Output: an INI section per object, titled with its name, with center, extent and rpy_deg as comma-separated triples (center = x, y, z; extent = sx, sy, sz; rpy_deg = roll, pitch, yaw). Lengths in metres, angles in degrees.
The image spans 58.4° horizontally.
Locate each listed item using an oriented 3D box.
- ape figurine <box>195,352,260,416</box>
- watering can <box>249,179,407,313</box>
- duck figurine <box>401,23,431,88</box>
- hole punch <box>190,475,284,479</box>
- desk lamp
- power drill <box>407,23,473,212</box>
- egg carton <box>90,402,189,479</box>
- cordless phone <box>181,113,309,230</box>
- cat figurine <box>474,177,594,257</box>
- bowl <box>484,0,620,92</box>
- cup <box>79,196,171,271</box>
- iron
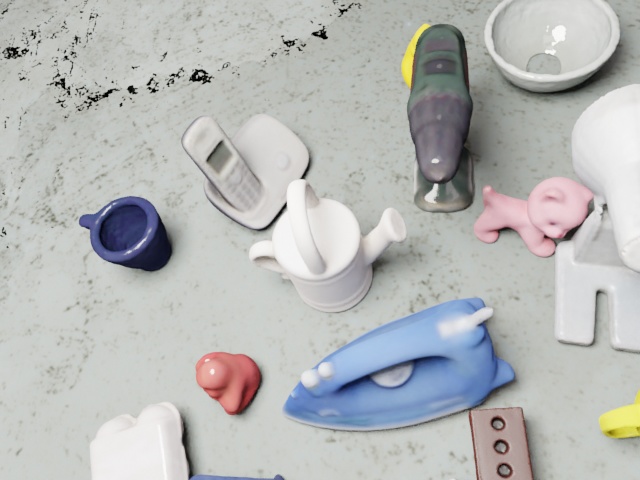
[ape figurine]
center = -0.111, 0.157, 0.649
extent = 0.076, 0.092, 0.077
rpy_deg = -22, 62, 1
[watering can]
center = 0.006, 0.000, 0.642
extent = 0.173, 0.194, 0.100
rpy_deg = -28, 62, -2
[duck figurine]
center = 0.151, -0.263, 0.800
extent = 0.077, 0.086, 0.104
rpy_deg = -9, 63, 8
[hole punch]
center = -0.084, 0.292, 0.578
extent = 0.101, 0.091, 0.108
rpy_deg = -4, 64, 11
[desk lamp]
center = 0.308, -0.016, 0.572
extent = 0.117, 0.214, 0.203
rpy_deg = 4, 65, 15
[power drill]
center = 0.141, -0.121, 0.663
extent = 0.075, 0.209, 0.229
rpy_deg = -1, 64, 12
[egg carton]
center = -0.194, 0.261, 0.629
extent = 0.107, 0.069, 0.150
rpy_deg = -19, 62, 3
[cordless phone]
center = -0.095, -0.112, 0.724
extent = 0.094, 0.185, 0.148
rpy_deg = 23, 71, 22
[cat figurine]
center = 0.245, -0.037, 0.651
extent = 0.127, 0.118, 0.067
rpy_deg = 14, 68, 18
[bowl]
center = 0.305, -0.257, 0.770
extent = 0.167, 0.075, 0.167
rpy_deg = -5, 64, 10
[cup]
center = -0.250, 0.000, 0.755
extent = 0.117, 0.095, 0.092
rpy_deg = 10, 67, 17
[iron]
center = 0.066, 0.131, 0.595
extent = 0.258, 0.142, 0.118
rpy_deg = -20, 62, 3
